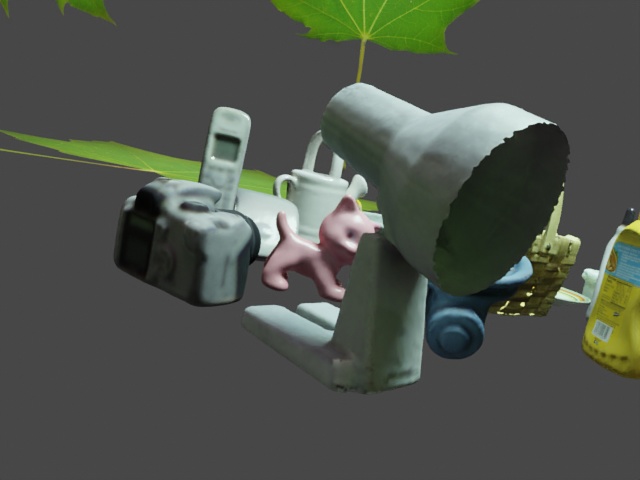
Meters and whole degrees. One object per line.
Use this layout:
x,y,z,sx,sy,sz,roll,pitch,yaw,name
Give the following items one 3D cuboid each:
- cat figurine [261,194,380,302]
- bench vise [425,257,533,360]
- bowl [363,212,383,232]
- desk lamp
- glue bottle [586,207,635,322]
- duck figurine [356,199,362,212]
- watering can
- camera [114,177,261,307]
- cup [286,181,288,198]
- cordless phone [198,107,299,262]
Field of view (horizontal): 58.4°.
0.006,0.002,0.645,0.128,0.118,0.067,11,9,-10,cat figurine
0.138,-0.011,0.578,0.121,0.220,0.207,11,9,-11,bench vise
0.124,0.009,0.914,0.167,0.075,0.167,12,9,-2,bowl
0.050,-0.001,0.413,0.118,0.213,0.202,4,12,-44,desk lamp
0.428,0.038,0.832,0.037,0.173,0.078,16,10,24,glue bottle
0.051,-0.037,1.063,0.077,0.086,0.104,11,9,-11,duck figurine
0.002,-0.091,0.980,0.100,0.194,0.173,18,10,32,watering can
-0.113,-0.005,0.578,0.142,0.101,0.137,19,11,36,camera
-0.019,-0.066,1.119,0.092,0.095,0.117,5,11,-40,cup
-0.092,-0.068,0.735,0.148,0.185,0.094,10,9,-14,cordless phone
